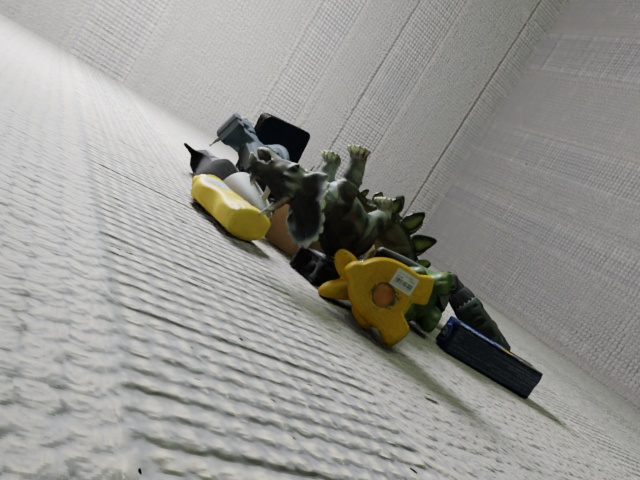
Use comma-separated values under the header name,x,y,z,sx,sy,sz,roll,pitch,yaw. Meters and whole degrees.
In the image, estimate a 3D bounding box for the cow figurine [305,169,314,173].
name,x,y,z,sx,sy,sz,roll,pitch,yaw
cow figurine,-0.013,-0.103,1.265,0.086,0.127,0.194,22,-12,22

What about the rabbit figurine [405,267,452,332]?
name,x,y,z,sx,sy,sz,roll,pitch,yaw
rabbit figurine,0.153,0.098,1.005,0.159,0.121,0.170,31,21,23

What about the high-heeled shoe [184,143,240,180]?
name,x,y,z,sx,sy,sz,roll,pitch,yaw
high-heeled shoe,-0.224,-0.135,1.215,0.249,0.086,0.145,44,-4,28

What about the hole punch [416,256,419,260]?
name,x,y,z,sx,sy,sz,roll,pitch,yaw
hole punch,0.206,0.056,1.453,0.115,0.092,0.142,27,43,-44

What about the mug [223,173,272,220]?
name,x,y,z,sx,sy,sz,roll,pitch,yaw
mug,-0.132,-0.076,1.042,0.107,0.109,0.080,51,11,30

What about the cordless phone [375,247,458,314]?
name,x,y,z,sx,sy,sz,roll,pitch,yaw
cordless phone,0.190,0.094,1.148,0.184,0.089,0.146,30,-28,10

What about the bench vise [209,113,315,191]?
name,x,y,z,sx,sy,sz,roll,pitch,yaw
bench vise,-0.127,-0.181,1.242,0.240,0.129,0.224,31,16,-46

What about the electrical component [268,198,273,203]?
name,x,y,z,sx,sy,sz,roll,pitch,yaw
electrical component,-0.118,-0.061,1.164,0.114,0.058,0.134,28,8,-44

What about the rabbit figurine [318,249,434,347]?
name,x,y,z,sx,sy,sz,roll,pitch,yaw
rabbit figurine,0.081,0.091,0.853,0.162,0.122,0.173,23,-8,7

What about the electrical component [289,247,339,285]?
name,x,y,z,sx,sy,sz,roll,pitch,yaw
electrical component,0.011,0.053,0.954,0.075,0.047,0.119,37,9,36

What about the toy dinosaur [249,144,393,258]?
name,x,y,z,sx,sy,sz,roll,pitch,yaw
toy dinosaur,0.037,-0.035,0.943,0.131,0.192,0.404,15,-19,35

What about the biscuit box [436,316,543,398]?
name,x,y,z,sx,sy,sz,roll,pitch,yaw
biscuit box,0.329,0.227,1.051,0.203,0.062,0.059,31,6,-6

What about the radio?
name,x,y,z,sx,sy,sz,roll,pitch,yaw
radio,-0.134,-0.197,1.362,0.131,0.229,0.073,23,9,-26

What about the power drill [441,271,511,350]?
name,x,y,z,sx,sy,sz,roll,pitch,yaw
power drill,0.372,0.179,1.300,0.232,0.086,0.207,57,3,18

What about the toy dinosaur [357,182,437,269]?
name,x,y,z,sx,sy,sz,roll,pitch,yaw
toy dinosaur,0.180,0.020,1.306,0.470,0.199,0.105,61,1,-32
